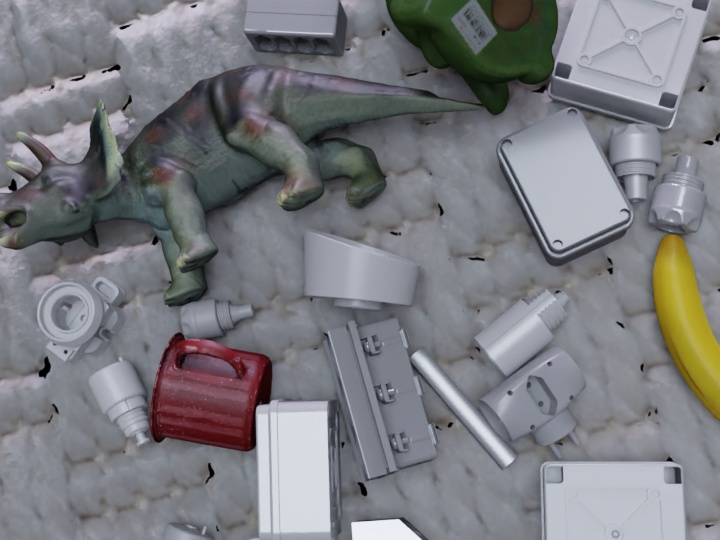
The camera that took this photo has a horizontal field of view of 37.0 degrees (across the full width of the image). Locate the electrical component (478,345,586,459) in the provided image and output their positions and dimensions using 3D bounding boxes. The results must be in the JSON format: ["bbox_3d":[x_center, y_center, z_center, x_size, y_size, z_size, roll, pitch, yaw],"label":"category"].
[{"bbox_3d":[0.149,0.115,0.868,0.077,0.043,0.079,-34,94,-12],"label":"electrical component"}]

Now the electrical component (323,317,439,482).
[{"bbox_3d":[0.018,0.104,0.878,0.063,0.078,0.121,-14,77,-10],"label":"electrical component"}]

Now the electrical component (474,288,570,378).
[{"bbox_3d":[0.138,0.047,0.885,0.081,0.043,0.043,-40,77,0],"label":"electrical component"}]

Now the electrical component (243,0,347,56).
[{"bbox_3d":[-0.055,-0.238,0.965,0.083,0.047,0.075,5,81,10],"label":"electrical component"}]

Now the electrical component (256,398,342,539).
[{"bbox_3d":[-0.049,0.161,0.869,0.057,0.078,0.113,-2,85,6],"label":"electrical component"}]

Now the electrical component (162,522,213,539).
[{"bbox_3d":[-0.151,0.246,0.892,0.040,0.040,0.078,17,82,11],"label":"electrical component"}]

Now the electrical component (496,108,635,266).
[{"bbox_3d":[0.170,-0.069,0.895,0.078,0.057,0.113,-25,77,3],"label":"electrical component"}]

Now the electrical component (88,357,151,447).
[{"bbox_3d":[-0.202,0.114,0.924,0.040,0.040,0.078,-30,76,2],"label":"electrical component"}]

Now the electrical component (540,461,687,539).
[{"bbox_3d":[0.197,0.205,0.840,0.109,0.056,0.108,-1,79,8],"label":"electrical component"}]

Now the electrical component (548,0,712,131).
[{"bbox_3d":[0.227,-0.187,0.909,0.109,0.056,0.108,18,82,11],"label":"electrical component"}]

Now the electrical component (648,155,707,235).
[{"bbox_3d":[0.264,-0.063,0.887,0.043,0.043,0.062,14,81,11],"label":"electrical component"}]

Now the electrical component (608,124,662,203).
[{"bbox_3d":[0.230,-0.088,0.897,0.043,0.043,0.062,0,81,8],"label":"electrical component"}]

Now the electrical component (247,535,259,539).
[{"bbox_3d":[-0.084,0.234,0.873,0.035,0.061,0.035,-2,79,8],"label":"electrical component"}]

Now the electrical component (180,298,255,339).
[{"bbox_3d":[-0.122,0.041,0.929,0.061,0.035,0.035,-12,78,3],"label":"electrical component"}]

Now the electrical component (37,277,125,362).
[{"bbox_3d":[-0.245,0.040,0.936,0.058,0.057,0.078,35,86,13],"label":"electrical component"}]

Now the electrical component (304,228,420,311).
[{"bbox_3d":[0.000,0.000,0.888,0.099,0.099,0.064,5,86,9],"label":"electrical component"}]
